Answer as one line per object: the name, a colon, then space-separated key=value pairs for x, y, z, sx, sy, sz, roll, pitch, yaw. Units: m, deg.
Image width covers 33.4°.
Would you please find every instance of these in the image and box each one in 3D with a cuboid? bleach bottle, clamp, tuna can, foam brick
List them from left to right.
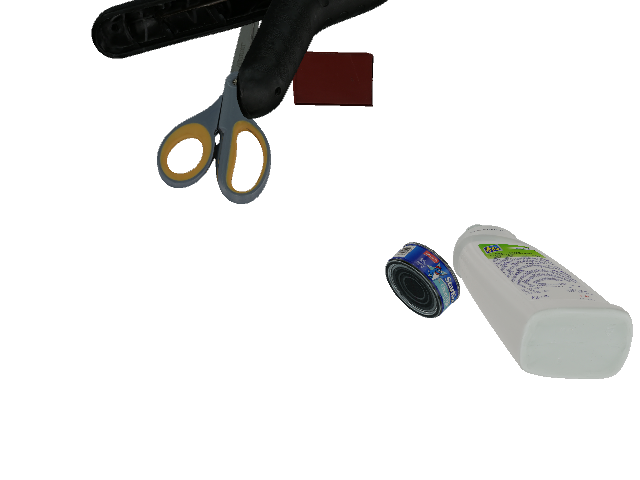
clamp: x=-0.012 y=-0.115 z=0.513 sx=0.171 sy=0.039 sz=0.120 roll=-33 pitch=50 yaw=-21
foam brick: x=0.012 y=-0.159 z=1.052 sx=0.078 sy=0.051 sz=0.053 roll=1 pitch=12 yaw=-3
tuna can: x=0.114 y=0.046 z=1.210 sx=0.033 sy=0.086 sz=0.086 roll=-40 pitch=20 yaw=-25
bleach bottle: x=0.191 y=0.042 z=0.997 sx=0.102 sy=0.068 sz=0.251 roll=3 pitch=21 yaw=-11

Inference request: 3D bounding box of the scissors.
scissors: x=-0.085 y=-0.114 z=0.845 sx=0.096 sy=0.202 sz=0.016 roll=-7 pitch=-30 yaw=-3
